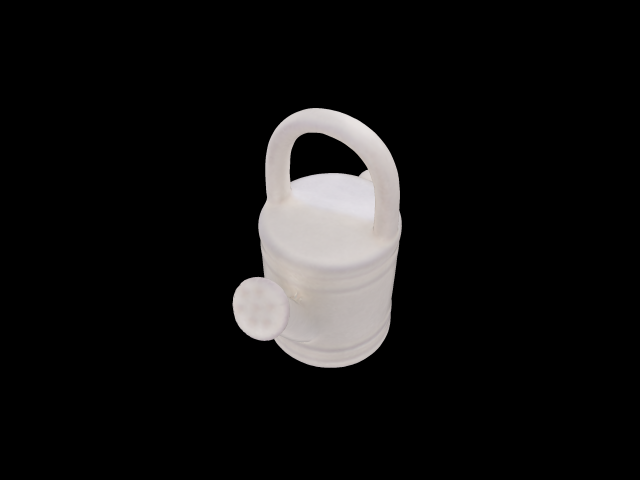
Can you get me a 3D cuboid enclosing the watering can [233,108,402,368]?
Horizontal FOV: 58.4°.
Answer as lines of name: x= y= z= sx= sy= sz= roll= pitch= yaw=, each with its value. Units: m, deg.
watering can: x=0.006 y=0.002 z=0.399 sx=0.101 sy=0.194 sz=0.173 roll=5 pitch=45 yaw=5
